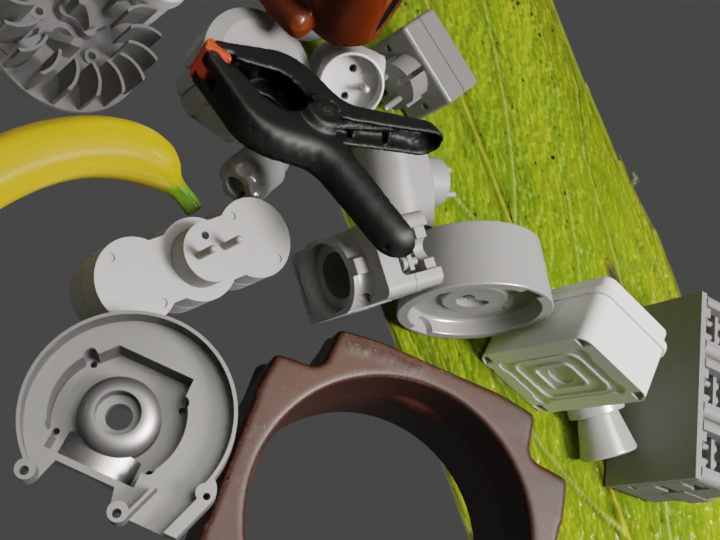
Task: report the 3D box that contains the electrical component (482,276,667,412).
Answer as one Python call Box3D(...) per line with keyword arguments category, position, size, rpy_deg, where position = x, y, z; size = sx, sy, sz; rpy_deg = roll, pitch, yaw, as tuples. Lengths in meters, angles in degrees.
Box3D(category="electrical component", position=(0.157, 0.056, 0.788), size=(0.078, 0.113, 0.057), rpy_deg=(42, 59, -20))

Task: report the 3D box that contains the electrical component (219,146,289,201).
Box3D(category="electrical component", position=(-0.063, -0.070, 0.710), size=(0.035, 0.035, 0.061), rpy_deg=(54, 49, -11))

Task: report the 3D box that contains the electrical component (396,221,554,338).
Box3D(category="electrical component", position=(0.078, 0.002, 0.751), size=(0.108, 0.108, 0.060), rpy_deg=(14, 63, -33))

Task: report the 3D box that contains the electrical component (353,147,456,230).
Box3D(category="electrical component", position=(0.038, -0.064, 0.777), size=(0.079, 0.044, 0.077), rpy_deg=(-3, 78, -37))

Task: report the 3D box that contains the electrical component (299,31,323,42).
Box3D(category="electrical component", position=(-0.036, -0.196, 0.761), size=(0.045, 0.045, 0.055), rpy_deg=(17, 67, -32))

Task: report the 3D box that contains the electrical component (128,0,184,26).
Box3D(category="electrical component", position=(-0.133, -0.179, 0.682), size=(0.040, 0.046, 0.040), rpy_deg=(12, 70, -34))

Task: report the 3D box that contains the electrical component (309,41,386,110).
Box3D(category="electrical component", position=(-0.015, -0.116, 0.740), size=(0.044, 0.077, 0.079), rpy_deg=(14, 106, -13))

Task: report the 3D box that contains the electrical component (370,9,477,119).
Box3D(category="electrical component", position=(0.035, -0.143, 0.797), size=(0.077, 0.047, 0.065), rpy_deg=(-41, 102, -37))

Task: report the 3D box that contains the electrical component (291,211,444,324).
Box3D(category="electrical component", position=(0.000, 0.000, 0.701), size=(0.056, 0.089, 0.050), rpy_deg=(-15, 85, -39))

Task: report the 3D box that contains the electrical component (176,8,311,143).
Box3D(category="electrical component", position=(-0.076, -0.126, 0.706), size=(0.080, 0.051, 0.080), rpy_deg=(12, 70, -34))

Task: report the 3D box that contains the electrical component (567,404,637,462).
Box3D(category="electrical component", position=(0.186, 0.116, 0.835), size=(0.045, 0.045, 0.055), rpy_deg=(-11, 83, -38))

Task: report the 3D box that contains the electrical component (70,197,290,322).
Box3D(category="electrical component", position=(-0.097, -0.007, 0.640), size=(0.138, 0.074, 0.052), rpy_deg=(-23, 91, -39))

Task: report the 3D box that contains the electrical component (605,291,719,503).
Box3D(category="electrical component", position=(0.256, 0.105, 0.862), size=(0.062, 0.089, 0.150), rpy_deg=(24, 63, -30))
